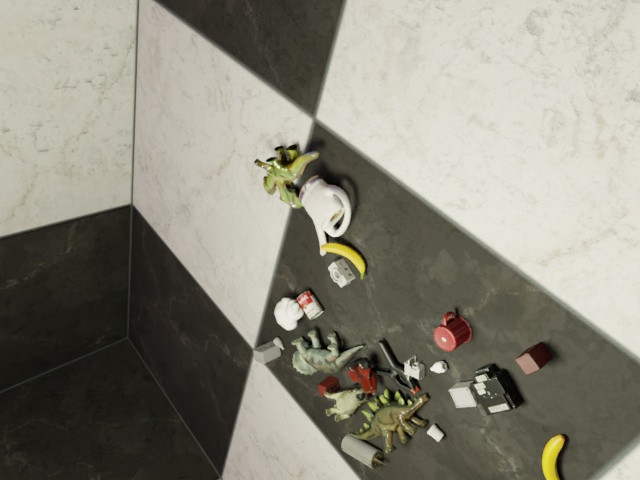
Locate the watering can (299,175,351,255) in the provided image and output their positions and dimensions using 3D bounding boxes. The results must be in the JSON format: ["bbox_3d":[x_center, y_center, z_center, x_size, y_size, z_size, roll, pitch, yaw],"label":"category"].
[{"bbox_3d":[0.006,-0.095,1.881,0.227,0.105,0.340,52,146,16],"label":"watering can"}]

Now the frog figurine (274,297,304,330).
[{"bbox_3d":[-0.130,0.310,2.156,0.159,0.123,0.138,143,126,-84],"label":"frog figurine"}]

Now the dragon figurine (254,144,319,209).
[{"bbox_3d":[-0.111,-0.233,1.984,0.411,0.124,0.238,11,131,49],"label":"dragon figurine"}]
